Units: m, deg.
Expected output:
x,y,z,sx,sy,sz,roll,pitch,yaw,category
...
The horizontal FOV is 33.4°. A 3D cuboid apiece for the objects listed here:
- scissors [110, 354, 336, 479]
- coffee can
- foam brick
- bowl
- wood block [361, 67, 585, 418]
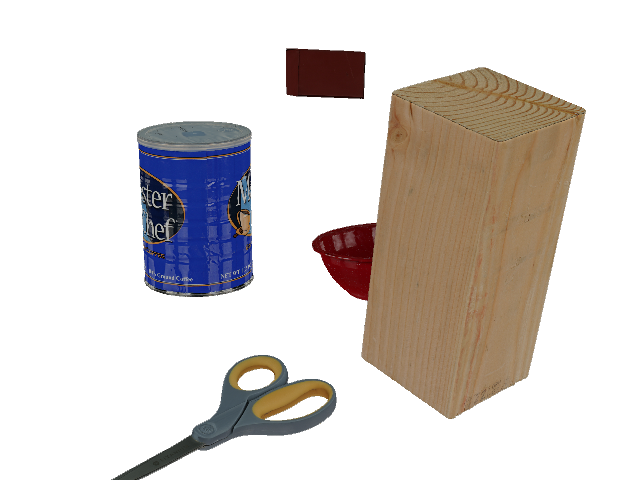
x,y,z,sx,sy,sz,roll,pitch,yaw,category
-0.085,0.130,0.785,0.201,0.016,0.096,-12,33,-25,scissors
-0.113,-0.031,0.978,0.103,0.140,0.103,0,17,0,coffee can
0.005,-0.182,1.165,0.078,0.051,0.053,0,11,-16,foam brick
0.073,0.024,1.087,0.162,0.055,0.162,-3,13,1,bowl
0.097,0.002,0.716,0.090,0.206,0.091,-20,38,-37,wood block
